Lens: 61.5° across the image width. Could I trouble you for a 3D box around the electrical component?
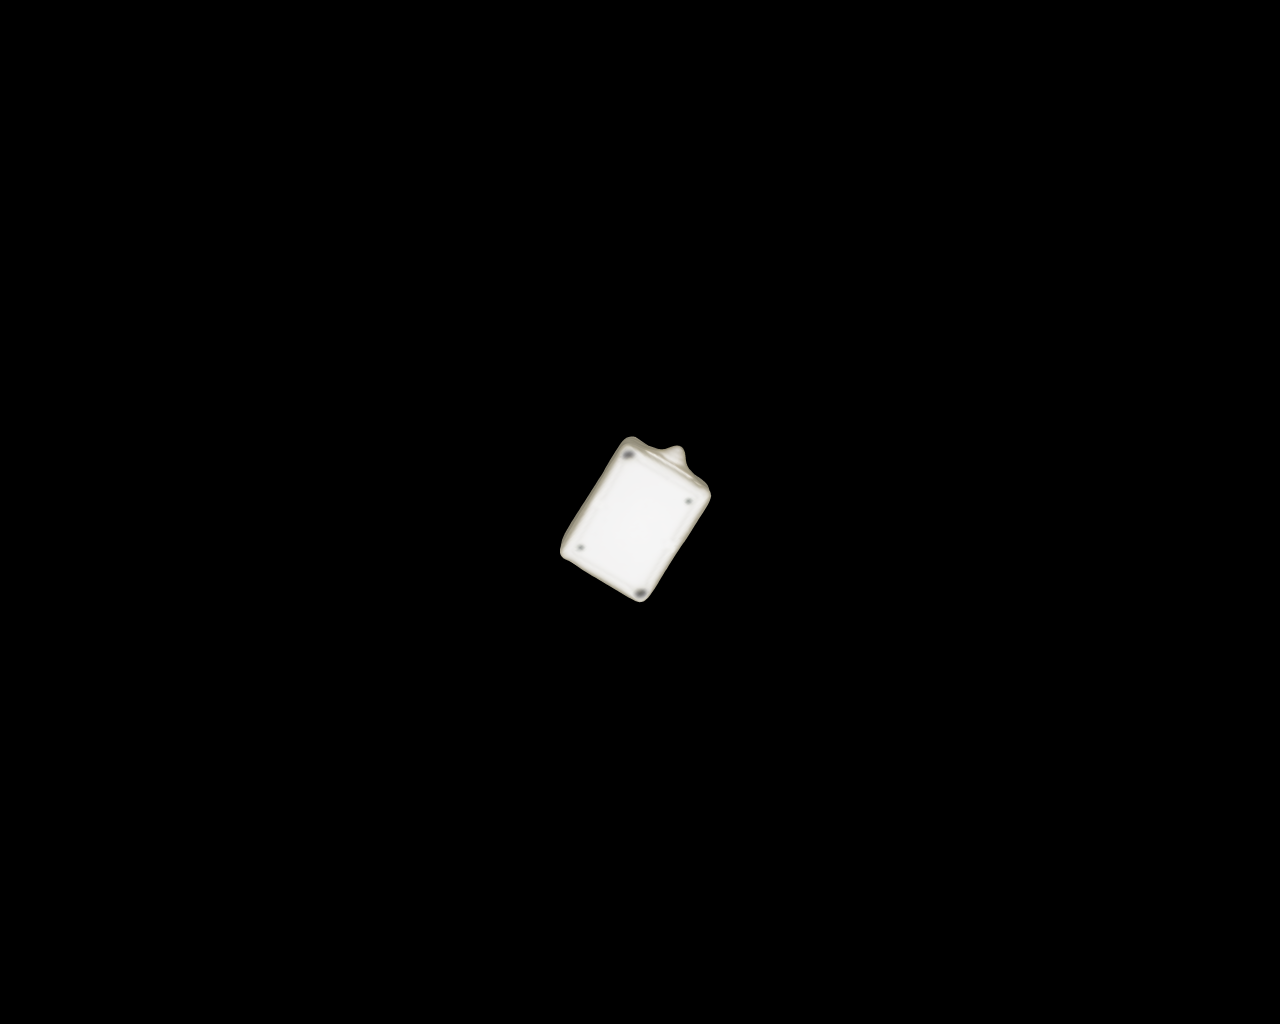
[{"bbox_3d":[0.001,-0.003,0.650,0.062,0.096,0.061,31,8,-5],"label":"electrical component"}]
